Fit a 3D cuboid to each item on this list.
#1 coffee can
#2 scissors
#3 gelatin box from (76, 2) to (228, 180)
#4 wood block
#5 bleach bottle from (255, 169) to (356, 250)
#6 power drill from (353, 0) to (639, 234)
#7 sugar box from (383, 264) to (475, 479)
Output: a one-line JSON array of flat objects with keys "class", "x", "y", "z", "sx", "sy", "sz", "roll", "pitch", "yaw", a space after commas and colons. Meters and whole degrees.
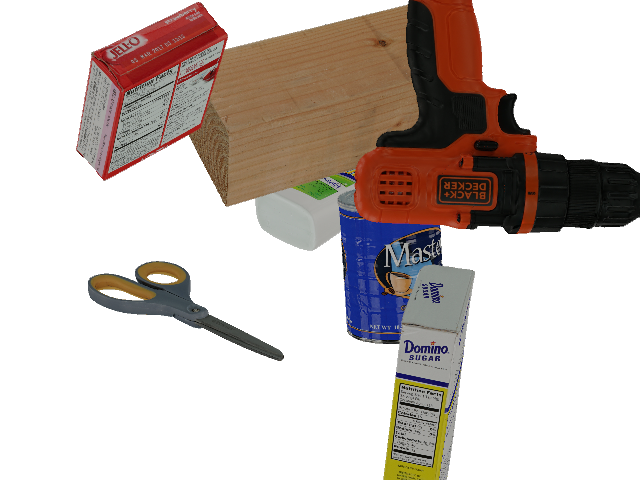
[{"class": "coffee can", "x": 0.073, "y": 0.022, "z": 1.080, "sx": 0.103, "sy": 0.140, "sz": 0.103, "roll": -4, "pitch": 14, "yaw": 1}, {"class": "scissors", "x": -0.101, "y": 0.054, "z": 0.896, "sx": 0.202, "sy": 0.016, "sz": 0.096, "roll": 13, "pitch": 26, "yaw": 22}, {"class": "gelatin box", "x": -0.094, "y": -0.082, "z": 0.588, "sx": 0.073, "sy": 0.030, "sz": 0.089, "roll": -35, "pitch": -15, "yaw": -32}, {"class": "wood block", "x": 0.002, "y": -0.114, "z": 0.877, "sx": 0.205, "sy": 0.091, "sz": 0.090, "roll": -17, "pitch": -33, "yaw": -18}, {"class": "bleach bottle", "x": 0.040, "y": -0.077, "z": 1.343, "sx": 0.103, "sy": 0.068, "sz": 0.250, "roll": 26, "pitch": 43, "yaw": 34}, {"class": "power drill", "x": 0.115, "y": -0.098, "z": 0.661, "sx": 0.184, "sy": 0.188, "sz": 0.057, "roll": 2, "pitch": 3, "yaw": -1}, {"class": "sugar box", "x": 0.076, "y": 0.115, "z": 0.774, "sx": 0.048, "sy": 0.176, "sz": 0.093, "roll": 7, "pitch": 26, "yaw": 12}]
